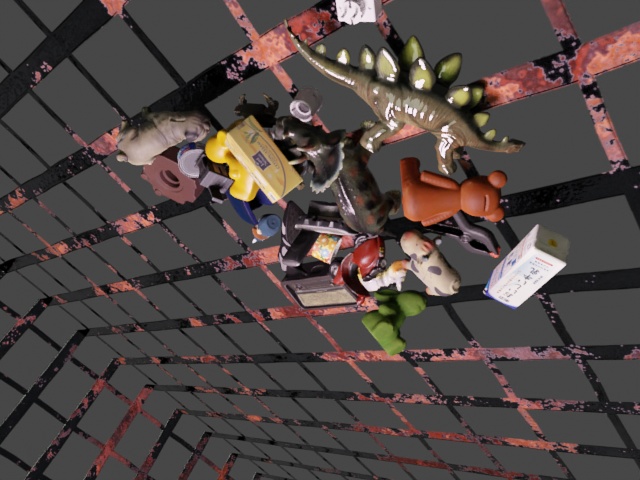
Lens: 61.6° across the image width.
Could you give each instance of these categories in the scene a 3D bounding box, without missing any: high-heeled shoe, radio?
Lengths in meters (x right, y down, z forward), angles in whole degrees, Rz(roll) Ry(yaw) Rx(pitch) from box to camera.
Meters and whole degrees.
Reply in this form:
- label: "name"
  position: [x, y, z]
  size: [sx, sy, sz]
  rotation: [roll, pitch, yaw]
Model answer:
- label: "high-heeled shoe"
  position: [-0.081, -0.010, 1.428]
  size: [0.145, 0.086, 0.248]
  rotation: [34, 138, 51]
- label: "radio"
  position: [0.008, 0.125, 1.500]
  size: [0.230, 0.073, 0.131]
  rotation: [-12, 128, 41]

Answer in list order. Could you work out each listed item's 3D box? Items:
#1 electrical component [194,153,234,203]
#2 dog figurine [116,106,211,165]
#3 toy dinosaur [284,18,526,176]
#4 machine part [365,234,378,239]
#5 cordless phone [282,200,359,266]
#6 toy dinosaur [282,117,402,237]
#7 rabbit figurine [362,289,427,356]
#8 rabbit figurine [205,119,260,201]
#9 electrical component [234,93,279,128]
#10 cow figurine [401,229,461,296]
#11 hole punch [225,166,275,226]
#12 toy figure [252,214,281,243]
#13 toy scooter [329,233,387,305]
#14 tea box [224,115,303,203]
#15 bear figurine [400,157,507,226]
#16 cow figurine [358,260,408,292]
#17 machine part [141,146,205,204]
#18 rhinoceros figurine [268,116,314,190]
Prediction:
- label: "electrical component"
  position: [-0.249, -0.145, 1.276]
  size: [0.074, 0.119, 0.047]
  rotation: [21, 121, -39]
- label: "dog figurine"
  position: [-0.361, -0.235, 1.236]
  size: [0.191, 0.172, 0.121]
  rotation: [7, 150, 37]
- label: "toy dinosaur"
  position: [0.147, -0.250, 0.947]
  size: [0.472, 0.105, 0.198]
  rotation: [18, 136, -1]
- label: "machine part"
  position: [0.088, -0.057, 1.232]
  size: [0.039, 0.084, 0.138]
  rotation: [-30, 119, 23]
- label: "cordless phone"
  position: [-0.002, -0.003, 1.263]
  size: [0.147, 0.184, 0.088]
  rotation: [8, 134, 26]
- label: "toy dinosaur"
  position: [0.075, -0.095, 1.098]
  size: [0.131, 0.192, 0.404]
  rotation: [-4, 131, 39]
- label: "rabbit figurine"
  position: [0.203, 0.195, 1.413]
  size: [0.121, 0.170, 0.159]
  rotation: [52, 179, -26]
- label: "rabbit figurine"
  position: [-0.195, -0.192, 1.225]
  size: [0.173, 0.122, 0.162]
  rotation: [31, 143, 22]
- label: "electrical component"
  position: [-0.129, -0.275, 1.142]
  size: [0.102, 0.045, 0.078]
  rotation: [8, 167, 30]
- label: "cow figurine"
  position: [0.252, 0.053, 1.226]
  size: [0.194, 0.085, 0.127]
  rotation: [47, 164, -22]
- label: "hole punch"
  position: [-0.191, -0.106, 1.346]
  size: [0.116, 0.092, 0.142]
  rotation: [9, 143, 30]
- label: "toy figure"
  position: [-0.144, -0.031, 1.418]
  size: [0.064, 0.057, 0.154]
  rotation: [0, 169, -23]
- label: "toy scooter"
  position: [0.102, 0.076, 1.306]
  size: [0.075, 0.135, 0.184]
  rotation: [10, 136, -42]
- label: "tea box"
  position: [-0.119, -0.165, 1.116]
  size: [0.169, 0.068, 0.098]
  rotation: [53, 167, -8]
- label: "bear figurine"
  position: [0.260, -0.098, 1.061]
  size: [0.196, 0.132, 0.120]
  rotation: [-7, 123, 8]
- label: "cow figurine"
  position: [0.162, 0.097, 1.373]
  size: [0.167, 0.068, 0.098]
  rotation: [-7, 137, 42]
- label: "machine part"
  position: [-0.387, -0.172, 1.417]
  size: [0.180, 0.056, 0.179]
  rotation: [16, 141, 13]
- label: "rhinoceros figurine"
  position: [-0.055, -0.190, 1.150]
  size: [0.112, 0.073, 0.190]
  rotation: [46, 167, 21]
